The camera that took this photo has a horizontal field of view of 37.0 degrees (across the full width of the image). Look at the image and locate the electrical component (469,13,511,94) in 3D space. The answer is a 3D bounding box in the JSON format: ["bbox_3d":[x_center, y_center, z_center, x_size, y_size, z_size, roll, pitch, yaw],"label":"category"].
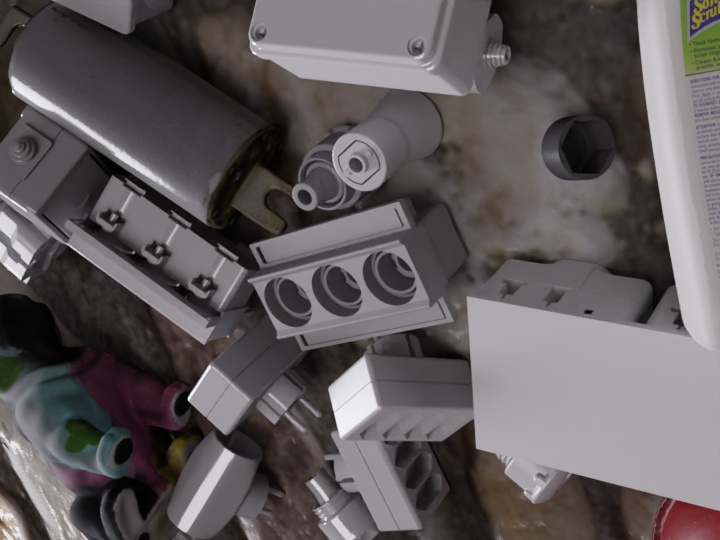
[{"bbox_3d":[0.042,-0.119,0.581,0.081,0.043,0.043,11,122,28],"label":"electrical component"}]

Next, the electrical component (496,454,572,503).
[{"bbox_3d":[0.106,0.112,0.679,0.062,0.048,0.048,40,132,17],"label":"electrical component"}]

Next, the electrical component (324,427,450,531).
[{"bbox_3d":[0.008,0.136,0.754,0.076,0.047,0.083,-14,108,38],"label":"electrical component"}]

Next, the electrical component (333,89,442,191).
[{"bbox_3d":[0.014,-0.072,0.613,0.044,0.065,0.044,16,125,25],"label":"electrical component"}]

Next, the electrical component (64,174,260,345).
[{"bbox_3d":[-0.130,-0.011,0.742,0.121,0.079,0.063,35,101,12],"label":"electrical component"}]

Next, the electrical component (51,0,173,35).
[{"bbox_3d":[-0.158,-0.205,0.658,0.100,0.048,0.099,27,129,17],"label":"electrical component"}]

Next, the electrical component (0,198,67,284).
[{"bbox_3d":[-0.257,-0.034,0.822,0.057,0.058,0.078,42,132,1],"label":"electrical component"}]

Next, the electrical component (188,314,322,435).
[{"bbox_3d":[-0.060,0.080,0.742,0.076,0.083,0.047,42,132,6],"label":"electrical component"}]

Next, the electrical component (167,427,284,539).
[{"bbox_3d":[-0.098,0.171,0.841,0.079,0.043,0.077,25,103,-25],"label":"electrical component"}]

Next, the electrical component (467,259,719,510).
[{"bbox_3d":[0.160,0.062,0.600,0.186,0.060,0.105,10,122,29],"label":"electrical component"}]

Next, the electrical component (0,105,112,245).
[{"bbox_3d":[-0.213,-0.064,0.742,0.061,0.061,0.096,34,169,10],"label":"electrical component"}]

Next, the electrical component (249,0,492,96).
[{"bbox_3d":[0.010,-0.150,0.544,0.109,0.056,0.108,12,87,28],"label":"electrical component"}]

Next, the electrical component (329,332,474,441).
[{"bbox_3d":[0.025,0.066,0.690,0.047,0.083,0.075,-45,50,42],"label":"electrical component"}]

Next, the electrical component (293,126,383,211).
[{"bbox_3d":[-0.017,-0.056,0.645,0.048,0.062,0.048,16,125,25],"label":"electrical component"}]

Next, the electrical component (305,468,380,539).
[{"bbox_3d":[-0.014,0.175,0.796,0.062,0.043,0.043,50,132,0],"label":"electrical component"}]

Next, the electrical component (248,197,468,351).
[{"bbox_3d":[0.000,0.000,0.667,0.121,0.063,0.078,-14,108,38],"label":"electrical component"}]
